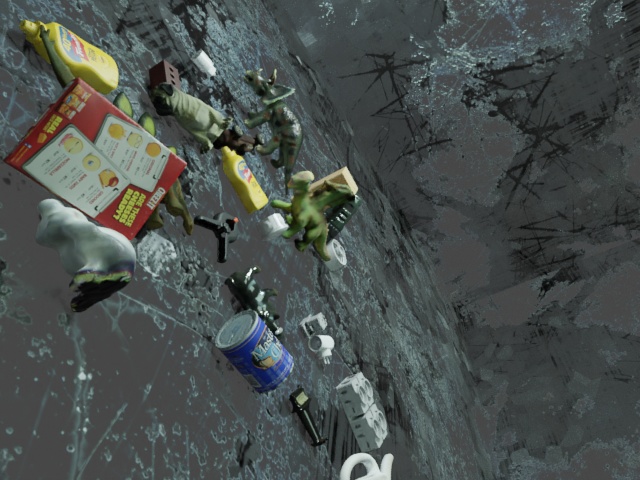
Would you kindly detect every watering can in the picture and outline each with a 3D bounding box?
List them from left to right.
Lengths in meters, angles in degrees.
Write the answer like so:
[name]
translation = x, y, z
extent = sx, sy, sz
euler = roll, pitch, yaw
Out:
[watering can]
translation = 0.141, 0.632, 1.247
extent = 0.344, 0.103, 0.228
euler = 29, 41, -58

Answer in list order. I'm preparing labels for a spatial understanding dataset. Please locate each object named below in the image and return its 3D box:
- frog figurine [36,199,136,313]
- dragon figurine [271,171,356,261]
[frog figurine]
translation = -0.351, 0.007, 0.775
extent = 0.162, 0.123, 0.135
euler = 62, -16, 20
[dragon figurine]
translation = 0.005, -0.081, 1.613
extent = 0.404, 0.241, 0.125
euler = 40, 25, -46
